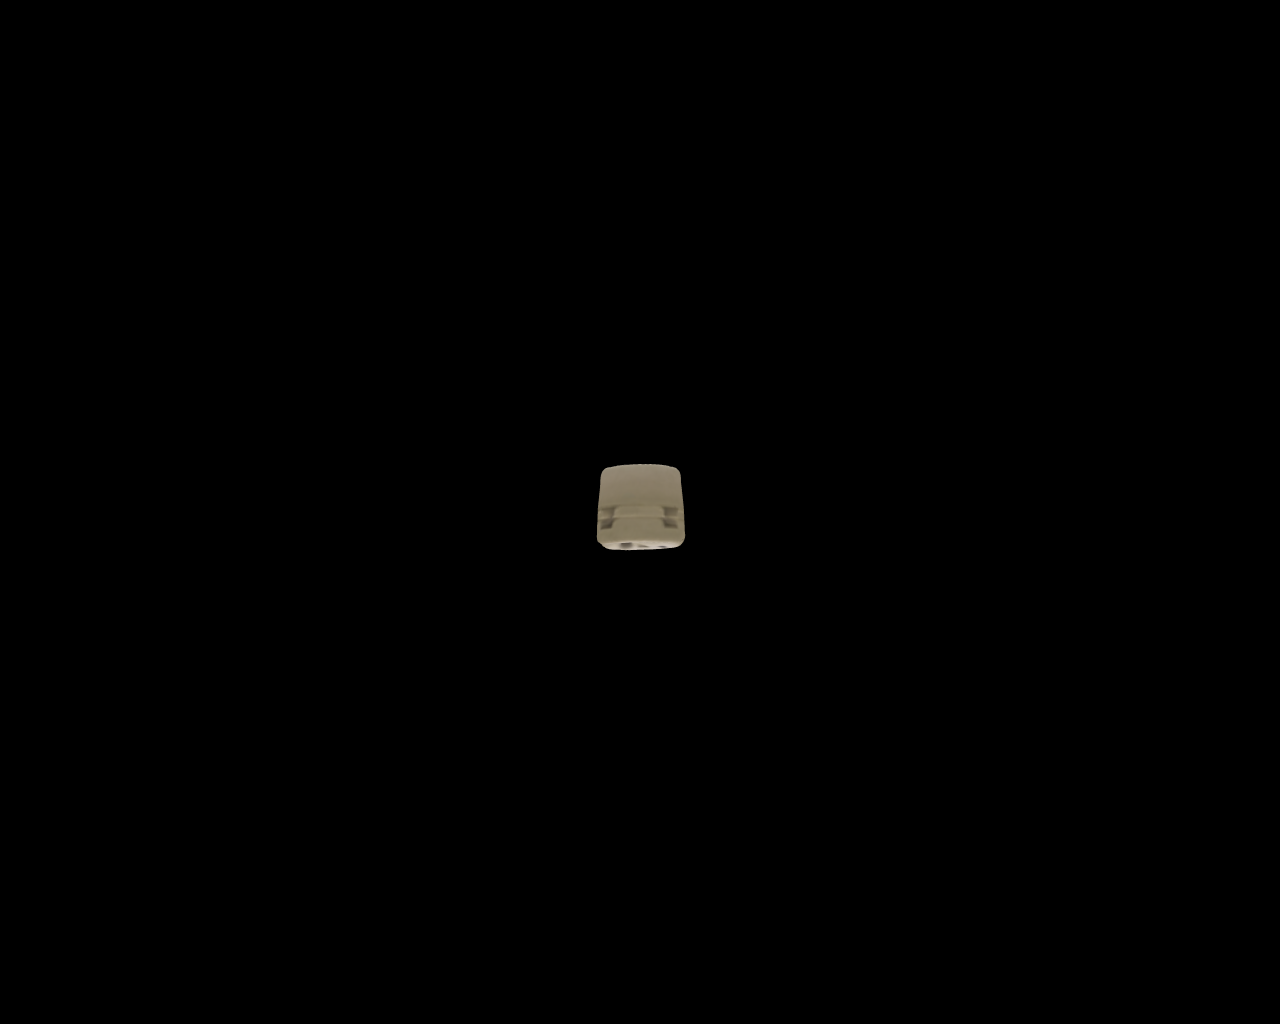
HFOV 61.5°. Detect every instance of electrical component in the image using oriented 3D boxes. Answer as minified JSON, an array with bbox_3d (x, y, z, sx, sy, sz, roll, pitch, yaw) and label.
[{"bbox_3d":[0.001,-0.003,0.650,0.055,0.047,0.055,0,-7,0],"label":"electrical component"}]
